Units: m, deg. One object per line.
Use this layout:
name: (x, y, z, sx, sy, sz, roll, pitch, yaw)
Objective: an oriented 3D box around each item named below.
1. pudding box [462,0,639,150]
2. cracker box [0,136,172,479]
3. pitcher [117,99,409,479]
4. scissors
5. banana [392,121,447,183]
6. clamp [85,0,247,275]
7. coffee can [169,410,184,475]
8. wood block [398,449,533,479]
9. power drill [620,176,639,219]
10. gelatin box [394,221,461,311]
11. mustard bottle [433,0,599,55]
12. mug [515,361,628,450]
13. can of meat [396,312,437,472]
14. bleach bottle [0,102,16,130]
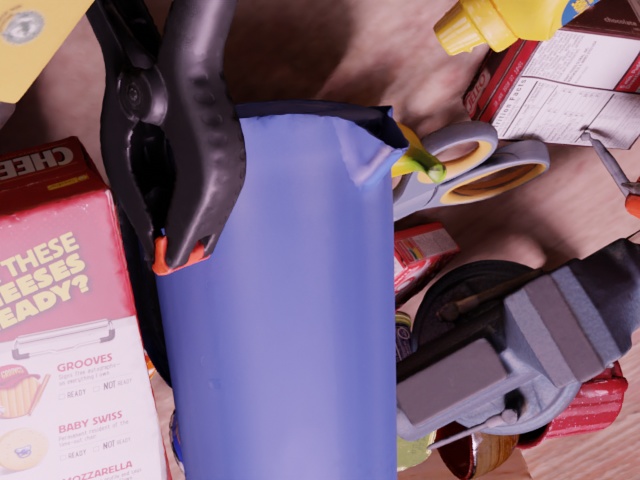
pudding box: (0.152, -0.096, 0.617, 0.113, 0.039, 0.090, 4, 142, -22)
cracker box: (-0.168, 0.073, 0.521, 0.164, 0.072, 0.214, -17, 125, -17)
pitcher: (-0.029, 0.050, 0.561, 0.145, 0.149, 0.243, -5, 97, -8)
scissors: (0.038, -0.026, 0.647, 0.202, 0.016, 0.096, -18, 154, 19)
banana: (-0.002, -0.016, 0.634, 0.037, 0.069, 0.198, 22, 137, -27)
clamp: (-0.059, -0.070, 0.447, 0.039, 0.171, 0.120, -22, -164, -39)
coffee can: (-0.029, 0.115, 0.761, 0.102, 0.103, 0.140, 15, 133, -36)
wood block: (0.067, 0.214, 0.940, 0.205, 0.090, 0.091, -5, 141, -16)
power drill: (0.256, -0.079, 0.593, 0.184, 0.057, 0.187, 20, 91, -33)
gelatin box: (0.043, 0.029, 0.717, 0.089, 0.030, 0.073, -46, 161, 32)
mustard bottle: (0.139, -0.148, 0.511, 0.192, 0.058, 0.096, -31, 180, 19)
mug: (0.197, 0.117, 0.860, 0.081, 0.093, 0.117, -2, 171, -28)
can of meat: (0.052, 0.120, 0.816, 0.057, 0.084, 0.102, -11, 143, -10)
bleach bottle: (-0.222, -0.016, 0.545, 0.251, 0.068, 0.102, -46, 159, 26)
